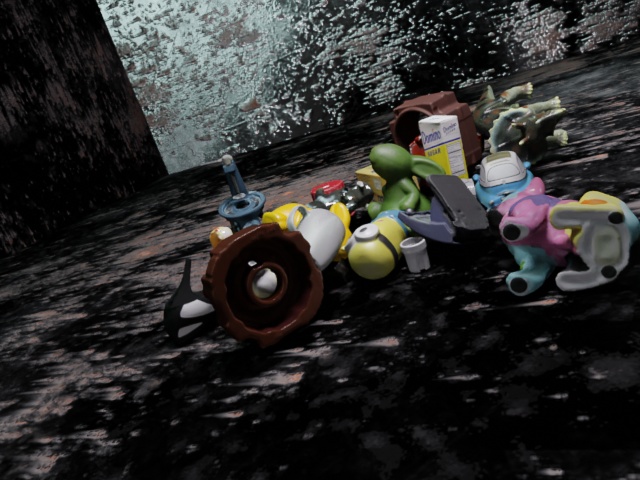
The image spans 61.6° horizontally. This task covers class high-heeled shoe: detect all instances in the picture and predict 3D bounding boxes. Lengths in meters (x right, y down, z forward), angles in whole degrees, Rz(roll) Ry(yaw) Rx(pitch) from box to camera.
[{"bbox_3d":[-0.147,0.104,0.932,0.248,0.145,0.086,4,-3,-34],"label":"high-heeled shoe"}]

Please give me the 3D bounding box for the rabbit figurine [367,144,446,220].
[{"bbox_3d":[0.159,-0.105,1.021,0.159,0.170,0.121,-18,18,6],"label":"rabbit figurine"}]

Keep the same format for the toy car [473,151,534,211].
[{"bbox_3d":[0.326,-0.105,0.962,0.109,0.102,0.162,-14,16,21],"label":"toy car"}]

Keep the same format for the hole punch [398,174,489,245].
[{"bbox_3d":[0.202,-0.034,0.857,0.142,0.116,0.092,-1,-39,-50],"label":"hole punch"}]

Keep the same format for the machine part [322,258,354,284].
[{"bbox_3d":[-0.007,0.057,0.927,0.139,0.039,0.084,-7,16,39],"label":"machine part"}]

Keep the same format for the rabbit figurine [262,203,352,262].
[{"bbox_3d":[-0.002,-0.003,1.029,0.173,0.121,0.162,16,27,39],"label":"rabbit figurine"}]

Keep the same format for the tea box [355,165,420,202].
[{"bbox_3d":[0.151,-0.113,1.183,0.068,0.098,0.170,-23,19,-13],"label":"tea box"}]

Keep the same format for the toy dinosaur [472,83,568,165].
[{"bbox_3d":[0.434,-0.281,1.262,0.192,0.131,0.405,-15,28,-11],"label":"toy dinosaur"}]

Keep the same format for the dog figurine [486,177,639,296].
[{"bbox_3d":[0.314,-0.022,0.715,0.192,0.108,0.219,-11,16,29],"label":"dog figurine"}]

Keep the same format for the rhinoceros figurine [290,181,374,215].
[{"bbox_3d":[0.026,-0.075,1.164,0.190,0.073,0.112,-24,16,-18],"label":"rhinoceros figurine"}]

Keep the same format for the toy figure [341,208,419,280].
[{"bbox_3d":[0.113,0.001,0.895,0.180,0.089,0.082,-26,-25,-51],"label":"toy figure"}]

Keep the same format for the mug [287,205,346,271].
[{"bbox_3d":[-0.015,0.001,0.875,0.081,0.109,0.107,-18,29,30],"label":"mug"}]

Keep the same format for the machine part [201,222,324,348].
[{"bbox_3d":[-0.082,0.062,0.774,0.179,0.179,0.056,-28,16,-27],"label":"machine part"}]

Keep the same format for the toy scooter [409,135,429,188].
[{"bbox_3d":[0.213,-0.168,1.221,0.075,0.135,0.184,-32,20,-32],"label":"toy scooter"}]

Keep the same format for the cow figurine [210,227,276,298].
[{"bbox_3d":[-0.103,0.043,0.846,0.098,0.167,0.068,-34,17,-36],"label":"cow figurine"}]

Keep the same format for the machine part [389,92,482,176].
[{"bbox_3d":[0.264,-0.232,1.253,0.087,0.200,0.202,-31,20,-27],"label":"machine part"}]

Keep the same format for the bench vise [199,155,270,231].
[{"bbox_3d":[-0.201,-0.111,1.349,0.129,0.240,0.224,-15,33,1],"label":"bench vise"}]
